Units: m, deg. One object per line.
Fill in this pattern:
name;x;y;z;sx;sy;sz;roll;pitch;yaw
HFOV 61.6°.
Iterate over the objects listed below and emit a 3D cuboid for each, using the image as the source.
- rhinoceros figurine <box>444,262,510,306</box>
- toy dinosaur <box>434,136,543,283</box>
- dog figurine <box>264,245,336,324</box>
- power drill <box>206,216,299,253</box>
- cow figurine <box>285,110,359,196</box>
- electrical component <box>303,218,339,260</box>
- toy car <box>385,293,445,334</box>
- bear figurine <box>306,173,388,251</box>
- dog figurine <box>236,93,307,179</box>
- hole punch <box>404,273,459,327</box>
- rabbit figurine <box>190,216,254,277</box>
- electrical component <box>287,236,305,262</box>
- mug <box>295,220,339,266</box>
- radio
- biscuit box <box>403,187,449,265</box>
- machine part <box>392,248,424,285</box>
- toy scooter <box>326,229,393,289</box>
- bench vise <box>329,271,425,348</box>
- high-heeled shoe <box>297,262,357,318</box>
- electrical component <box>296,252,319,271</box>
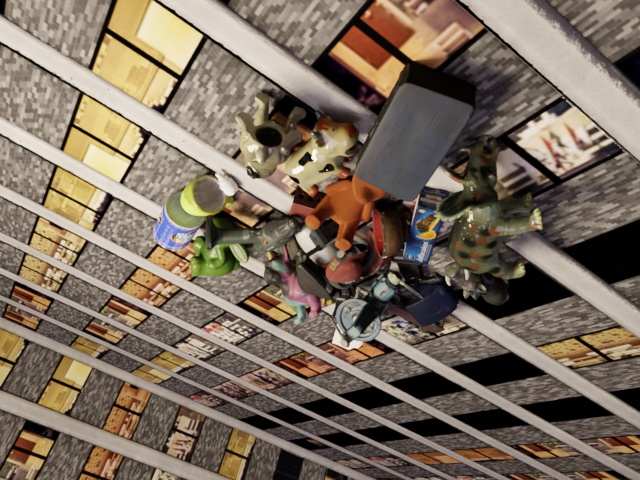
rhinoceros figurine;0.360;0.091;1.236;0.190;0.112;0.073;29;148;-31
toy dinosaur;0.319;-0.008;1.069;0.192;0.131;0.404;0;140;9
dog figurine;-0.054;0.103;1.457;0.108;0.191;0.219;-27;93;50
power drill;-0.169;-0.019;1.277;0.207;0.086;0.232;-5;170;-15
cow figurine;0.002;-0.171;1.045;0.127;0.085;0.195;30;146;-29
electrical component;0.003;-0.006;1.212;0.048;0.119;0.075;56;169;8
toy car;0.254;0.202;1.494;0.202;0.053;0.089;25;151;-5
bear figurine;0.075;-0.081;1.100;0.120;0.132;0.196;37;149;-12
dog figurine;-0.111;-0.158;1.039;0.121;0.172;0.190;29;139;2
hole punch;0.287;0.158;1.389;0.116;0.092;0.142;-15;132;34
rabbit figurine;-0.258;0.017;1.408;0.159;0.121;0.170;16;132;-4
electrical component;-0.062;0.021;1.347;0.021;0.094;0.063;-11;156;-27
mug;-0.003;-0.004;1.291;0.110;0.081;0.107;-24;124;38
radio;0.158;-0.181;0.934;0.131;0.073;0.229;22;135;-6
biscuit box;0.227;-0.026;1.169;0.063;0.059;0.202;12;147;7
machine part;0.223;0.063;1.322;0.084;0.039;0.138;-1;142;17
toy scooter;0.099;0.037;1.271;0.184;0.075;0.135;-15;134;-26
bench vise;0.116;0.180;1.317;0.223;0.240;0.129;-38;91;32
high-heeled shoe;0.027;0.090;1.356;0.086;0.145;0.248;6;145;31
electrical component;-0.030;0.060;1.384;0.045;0.102;0.078;-8;161;43
